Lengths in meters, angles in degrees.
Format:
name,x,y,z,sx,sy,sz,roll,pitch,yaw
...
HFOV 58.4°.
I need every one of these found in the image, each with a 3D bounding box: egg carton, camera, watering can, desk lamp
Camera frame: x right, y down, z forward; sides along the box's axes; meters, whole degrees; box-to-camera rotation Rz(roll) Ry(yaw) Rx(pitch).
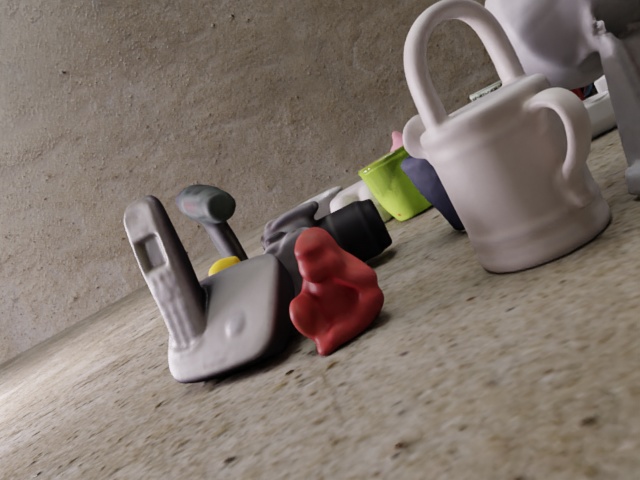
name,x,y,z,sx,sy,sz,roll,pitch,yaw
egg carton,0.076,-0.060,0.948,0.107,0.069,0.150,-27,8,14
camera,0.006,0.002,0.652,0.136,0.101,0.143,-27,7,9
watering can,0.121,-0.081,0.429,0.101,0.194,0.172,-35,10,-40
desk lamp,0.229,-0.147,0.401,0.118,0.213,0.203,-30,8,-11

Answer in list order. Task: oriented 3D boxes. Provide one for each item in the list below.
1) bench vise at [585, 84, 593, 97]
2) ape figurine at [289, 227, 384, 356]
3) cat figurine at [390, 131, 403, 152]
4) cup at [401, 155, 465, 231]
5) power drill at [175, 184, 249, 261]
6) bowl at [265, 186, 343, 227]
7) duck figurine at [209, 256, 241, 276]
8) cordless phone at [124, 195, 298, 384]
name,x,y,z,sx,sy,sz,roll,pitch,yaw
bench vise,0.467,-0.384,1.123,0.121,0.220,0.207,-26,8,16
ape figurine,0.008,0.034,0.463,0.077,0.092,0.076,-24,9,31
cat figurine,0.165,-0.136,0.952,0.067,0.118,0.128,-20,11,48
cup,0.154,-0.065,0.585,0.117,0.095,0.092,-25,8,28
power drill,-0.192,-0.012,1.066,0.076,0.208,0.229,-32,8,-25
bowl,-0.017,-0.034,1.091,0.167,0.075,0.167,-28,7,4
duck figurine,-0.097,0.060,0.701,0.104,0.086,0.077,-26,8,16
cordless phone,-0.109,0.033,0.534,0.147,0.185,0.094,-24,9,31
